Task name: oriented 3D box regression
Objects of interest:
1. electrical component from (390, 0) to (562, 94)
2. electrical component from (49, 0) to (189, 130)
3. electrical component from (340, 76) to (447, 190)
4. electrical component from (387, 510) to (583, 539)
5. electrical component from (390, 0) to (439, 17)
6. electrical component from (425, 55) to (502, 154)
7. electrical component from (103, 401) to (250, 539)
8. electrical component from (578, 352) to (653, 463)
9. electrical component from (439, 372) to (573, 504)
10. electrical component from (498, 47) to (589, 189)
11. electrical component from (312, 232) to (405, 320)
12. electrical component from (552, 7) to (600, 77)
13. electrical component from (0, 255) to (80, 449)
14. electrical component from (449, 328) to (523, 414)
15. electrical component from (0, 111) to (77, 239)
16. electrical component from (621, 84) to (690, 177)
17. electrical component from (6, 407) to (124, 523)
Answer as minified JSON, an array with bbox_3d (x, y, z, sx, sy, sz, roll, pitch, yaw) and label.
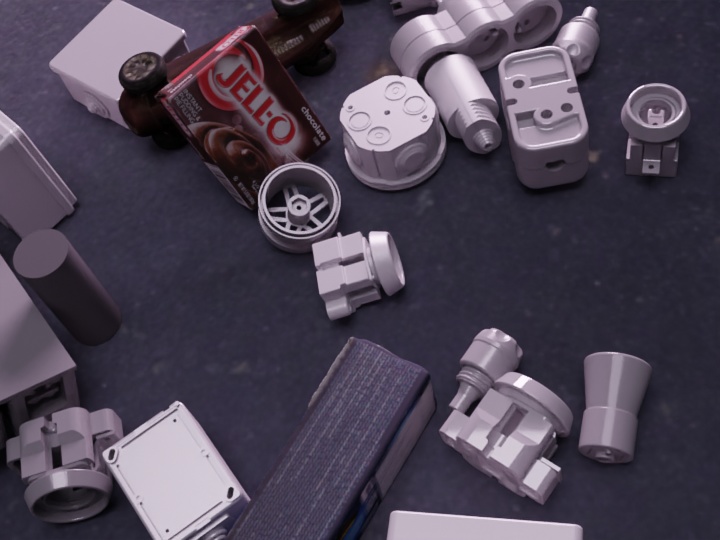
[{"bbox_3d":[0.088,-0.205,0.883,0.138,0.052,0.073,-26,57,-4],"label":"electrical component"},{"bbox_3d":[-0.202,-0.175,0.929,0.100,0.048,0.099,29,69,26],"label":"electrical component"},{"bbox_3d":[0.025,-0.106,0.836,0.080,0.051,0.080,-6,58,9],"label":"electrical component"},{"bbox_3d":[0.073,0.184,0.612,0.109,0.108,0.056,1,57,13],"label":"electrical component"},{"bbox_3d":[0.047,-0.241,0.922,0.046,0.040,0.040,-16,57,8],"label":"electrical component"},{"bbox_3d":[0.085,-0.125,0.839,0.043,0.043,0.081,-21,57,-1],"label":"electrical component"},{"bbox_3d":[-0.114,0.147,0.708,0.062,0.061,0.096,-35,66,-10],"label":"electrical component"},{"bbox_3d":[0.162,0.091,0.691,0.044,0.044,0.065,7,65,16],"label":"electrical component"},{"bbox_3d":[0.099,0.103,0.687,0.078,0.058,0.057,30,72,26],"label":"electrical component"},{"bbox_3d":[0.138,-0.112,0.810,0.054,0.059,0.095,-10,57,6],"label":"electrical component"},{"bbox_3d":[0.000,0.000,0.780,0.055,0.048,0.066,-17,56,11],"label":"electrical component"},{"bbox_3d":[0.176,-0.186,0.863,0.035,0.035,0.061,16,61,21],"label":"electrical component"},{"bbox_3d":[-0.295,0.049,0.785,0.105,0.060,0.186,-26,55,-27],"label":"electrical component"},{"bbox_3d":[0.081,0.071,0.724,0.035,0.035,0.061,28,70,26],"label":"electrical component"},{"bbox_3d":[-0.296,-0.088,0.860,0.109,0.108,0.056,37,75,29],"label":"electrical component"},{"bbox_3d":[0.216,-0.103,0.790,0.048,0.055,0.066,5,60,15],"label":"electrical component"},{"bbox_3d":[-0.199,0.135,0.732,0.078,0.058,0.057,-18,54,2],"label":"electrical component"}]
